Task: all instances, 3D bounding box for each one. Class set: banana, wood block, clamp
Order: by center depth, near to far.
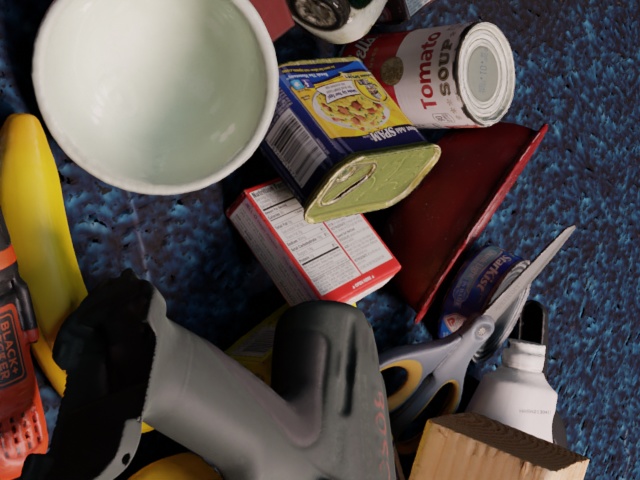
[{"bbox_3d":[-0.126,0.034,0.549,0.198,0.037,0.069,66,29,-27],"label":"banana"},{"bbox_3d":[0.095,0.228,0.706,0.090,0.091,0.206,9,99,-61],"label":"wood block"},{"bbox_3d":[0.156,0.146,0.856,0.120,0.039,0.171,-23,105,-33],"label":"clamp"}]

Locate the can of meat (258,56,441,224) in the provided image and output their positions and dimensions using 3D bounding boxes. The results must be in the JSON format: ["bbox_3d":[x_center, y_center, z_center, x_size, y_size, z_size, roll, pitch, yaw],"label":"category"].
[{"bbox_3d":[0.010,-0.064,0.648,0.101,0.058,0.084,-14,60,-47],"label":"can of meat"}]

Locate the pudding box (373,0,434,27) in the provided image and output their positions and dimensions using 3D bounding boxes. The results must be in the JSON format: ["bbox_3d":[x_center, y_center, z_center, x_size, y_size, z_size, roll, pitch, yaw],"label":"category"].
[{"bbox_3d":[0.055,-0.217,0.734,0.089,0.039,0.113,-42,123,-40],"label":"pudding box"}]

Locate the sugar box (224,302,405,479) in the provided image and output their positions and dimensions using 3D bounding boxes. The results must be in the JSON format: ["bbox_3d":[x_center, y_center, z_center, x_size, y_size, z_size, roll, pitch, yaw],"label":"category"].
[{"bbox_3d":[0.003,0.128,0.681,0.093,0.048,0.176,-36,116,-41],"label":"sugar box"}]

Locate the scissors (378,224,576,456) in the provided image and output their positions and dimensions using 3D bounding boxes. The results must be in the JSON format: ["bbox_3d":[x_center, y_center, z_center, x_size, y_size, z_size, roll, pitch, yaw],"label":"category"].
[{"bbox_3d":[0.091,0.061,0.733,0.096,0.016,0.202,22,105,-31],"label":"scissors"}]

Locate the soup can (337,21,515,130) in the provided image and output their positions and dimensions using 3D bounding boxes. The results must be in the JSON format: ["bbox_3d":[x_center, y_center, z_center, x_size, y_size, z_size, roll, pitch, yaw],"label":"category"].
[{"bbox_3d":[0.068,-0.106,0.704,0.068,0.102,0.068,-3,94,-47],"label":"soup can"}]

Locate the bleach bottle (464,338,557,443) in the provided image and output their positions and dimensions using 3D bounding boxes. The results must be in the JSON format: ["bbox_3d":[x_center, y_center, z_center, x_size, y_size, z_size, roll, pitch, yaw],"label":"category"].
[{"bbox_3d":[0.138,0.200,0.795,0.102,0.068,0.251,9,91,-43],"label":"bleach bottle"}]

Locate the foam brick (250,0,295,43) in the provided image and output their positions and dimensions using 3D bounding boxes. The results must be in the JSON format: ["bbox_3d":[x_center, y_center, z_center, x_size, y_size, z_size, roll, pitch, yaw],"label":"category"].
[{"bbox_3d":[-0.060,-0.141,0.600,0.051,0.053,0.078,-45,122,-37],"label":"foam brick"}]

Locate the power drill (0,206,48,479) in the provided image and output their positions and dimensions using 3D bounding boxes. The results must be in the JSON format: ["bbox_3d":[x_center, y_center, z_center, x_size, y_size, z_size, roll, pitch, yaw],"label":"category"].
[{"bbox_3d":[-0.206,0.043,0.443,0.187,0.057,0.184,-24,108,-45],"label":"power drill"}]

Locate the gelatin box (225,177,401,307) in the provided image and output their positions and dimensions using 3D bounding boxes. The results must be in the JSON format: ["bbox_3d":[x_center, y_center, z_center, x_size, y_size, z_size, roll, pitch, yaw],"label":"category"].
[{"bbox_3d":[-0.004,0.001,0.653,0.073,0.030,0.089,-25,74,-44],"label":"gelatin box"}]

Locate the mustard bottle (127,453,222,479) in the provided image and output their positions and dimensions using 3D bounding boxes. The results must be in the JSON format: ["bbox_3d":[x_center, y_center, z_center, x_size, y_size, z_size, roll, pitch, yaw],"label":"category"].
[{"bbox_3d":[-0.118,0.172,0.524,0.191,0.058,0.096,-9,58,-46],"label":"mustard bottle"}]

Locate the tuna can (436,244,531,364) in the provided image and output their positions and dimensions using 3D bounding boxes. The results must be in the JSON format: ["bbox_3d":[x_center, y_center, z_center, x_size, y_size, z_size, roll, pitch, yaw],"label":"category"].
[{"bbox_3d":[0.123,0.047,0.795,0.086,0.034,0.086,-41,147,-35],"label":"tuna can"}]

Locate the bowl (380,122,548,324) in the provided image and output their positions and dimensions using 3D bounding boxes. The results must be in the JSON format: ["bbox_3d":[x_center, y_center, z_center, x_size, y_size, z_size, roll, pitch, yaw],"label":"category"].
[{"bbox_3d":[0.088,-0.024,0.728,0.162,0.055,0.162,-55,172,-12],"label":"bowl"}]
